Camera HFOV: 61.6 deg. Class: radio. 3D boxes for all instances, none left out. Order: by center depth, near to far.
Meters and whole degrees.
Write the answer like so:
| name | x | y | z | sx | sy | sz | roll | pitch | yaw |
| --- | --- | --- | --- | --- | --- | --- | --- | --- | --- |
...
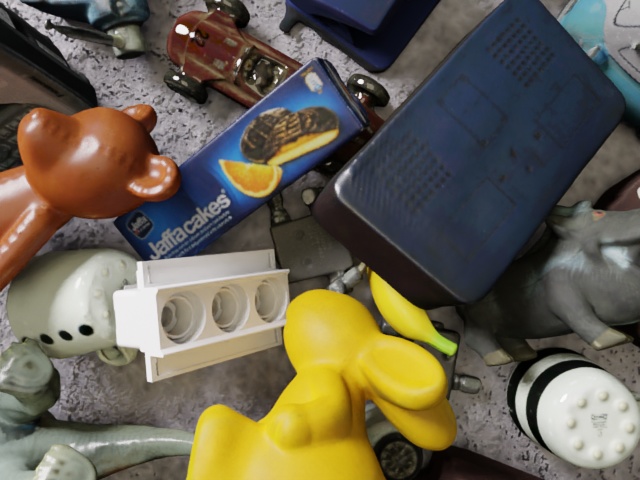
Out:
| name | x | y | z | sx | sy | sz | roll | pitch | yaw |
| --- | --- | --- | --- | --- | --- | --- | --- | --- | --- |
| radio | 0.116 | -0.065 | 0.406 | 0.131 | 0.073 | 0.229 | 43 | 75 | -4 |

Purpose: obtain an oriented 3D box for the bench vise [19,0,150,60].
| name | x | y | z | sx | sy | sz | roll | pitch | yaw |
| --- | --- | --- | --- | --- | --- | --- | --- | --- | --- |
| bench vise | -0.131 | -0.265 | 0.411 | 0.241 | 0.129 | 0.223 | -15 | 89 | 7 |

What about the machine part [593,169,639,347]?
| name | x | y | z | sx | sy | sz | roll | pitch | yaw |
| --- | --- | --- | --- | --- | --- | --- | --- | --- | --- |
| machine part | 0.308 | 0.013 | 0.443 | 0.179 | 0.056 | 0.179 | 0 | 90 | 1 |

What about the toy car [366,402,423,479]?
| name | x | y | z | sx | sy | sz | roll | pitch | yaw |
| --- | --- | --- | --- | --- | --- | --- | --- | --- | --- |
| toy car | 0.006 | 0.189 | 0.431 | 0.202 | 0.073 | 0.056 | -35 | 87 | 0 |

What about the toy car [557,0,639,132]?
| name | x | y | z | sx | sy | sz | roll | pitch | yaw |
| --- | --- | --- | --- | --- | --- | --- | --- | --- | --- |
| toy car | 0.269 | -0.148 | 0.421 | 0.162 | 0.103 | 0.109 | 41 | 91 | 2 |

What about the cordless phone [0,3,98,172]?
| name | x | y | z | sx | sy | sz | roll | pitch | yaw |
| --- | --- | --- | --- | --- | --- | --- | --- | --- | --- |
| cordless phone | -0.277 | -0.090 | 0.398 | 0.184 | 0.146 | 0.089 | -41 | 75 | 3 |

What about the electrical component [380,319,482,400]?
| name | x | y | z | sx | sy | sz | roll | pitch | yaw |
| --- | --- | --- | --- | --- | --- | --- | --- | --- | --- |
| electrical component | 0.094 | 0.100 | 0.458 | 0.094 | 0.021 | 0.063 | 12 | 89 | 0 |

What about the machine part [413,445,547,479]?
| name | x | y | z | sx | sy | sz | roll | pitch | yaw |
| --- | --- | --- | --- | --- | --- | --- | --- | --- | --- |
| machine part | 0.127 | 0.284 | 0.427 | 0.201 | 0.087 | 0.201 | 21 | 90 | -2 |

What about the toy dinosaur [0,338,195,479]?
| name | x | y | z | sx | sy | sz | roll | pitch | yaw |
| --- | --- | --- | --- | --- | --- | --- | --- | --- | --- |
| toy dinosaur | -0.278 | 0.153 | 0.406 | 0.405 | 0.192 | 0.131 | 22 | 54 | -14 |

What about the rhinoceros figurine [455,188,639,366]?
| name | x | y | z | sx | sy | sz | roll | pitch | yaw |
| --- | --- | --- | --- | --- | --- | --- | --- | --- | --- |
| rhinoceros figurine | 0.191 | 0.030 | 0.404 | 0.190 | 0.073 | 0.112 | -31 | 63 | 35 |

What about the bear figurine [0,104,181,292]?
| name | x | y | z | sx | sy | sz | roll | pitch | yaw |
| --- | --- | --- | --- | --- | --- | --- | --- | --- | --- |
| bear figurine | -0.203 | -0.037 | 0.355 | 0.196 | 0.131 | 0.120 | -32 | 54 | 8 |

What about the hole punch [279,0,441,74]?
| name | x | y | z | sx | sy | sz | roll | pitch | yaw |
| --- | --- | --- | --- | --- | --- | --- | --- | --- | --- |
| hole punch | 0.037 | -0.215 | 0.428 | 0.116 | 0.092 | 0.142 | 36 | 93 | 3 |

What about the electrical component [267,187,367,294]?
| name | x | y | z | sx | sy | sz | roll | pitch | yaw |
| --- | --- | --- | --- | --- | --- | --- | --- | --- | --- |
| electrical component | -0.001 | 0.000 | 0.447 | 0.078 | 0.045 | 0.102 | -9 | 90 | -1 |

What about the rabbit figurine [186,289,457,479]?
| name | x | y | z | sx | sy | sz | roll | pitch | yaw |
| --- | --- | --- | --- | --- | --- | --- | --- | --- | --- |
| rabbit figurine | 0.006 | 0.106 | 0.363 | 0.163 | 0.121 | 0.173 | -5 | 47 | 18 |

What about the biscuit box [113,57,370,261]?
| name | x | y | z | sx | sy | sz | roll | pitch | yaw |
| --- | --- | --- | --- | --- | --- | --- | --- | --- | --- |
| biscuit box | -0.061 | -0.052 | 0.411 | 0.203 | 0.059 | 0.062 | -34 | 99 | 18 |

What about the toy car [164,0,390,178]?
| name | x | y | z | sx | sy | sz | roll | pitch | yaw |
| --- | --- | --- | --- | --- | --- | --- | --- | --- | --- |
| toy car | -0.034 | -0.125 | 0.445 | 0.202 | 0.053 | 0.089 | 30 | 87 | 1 |
